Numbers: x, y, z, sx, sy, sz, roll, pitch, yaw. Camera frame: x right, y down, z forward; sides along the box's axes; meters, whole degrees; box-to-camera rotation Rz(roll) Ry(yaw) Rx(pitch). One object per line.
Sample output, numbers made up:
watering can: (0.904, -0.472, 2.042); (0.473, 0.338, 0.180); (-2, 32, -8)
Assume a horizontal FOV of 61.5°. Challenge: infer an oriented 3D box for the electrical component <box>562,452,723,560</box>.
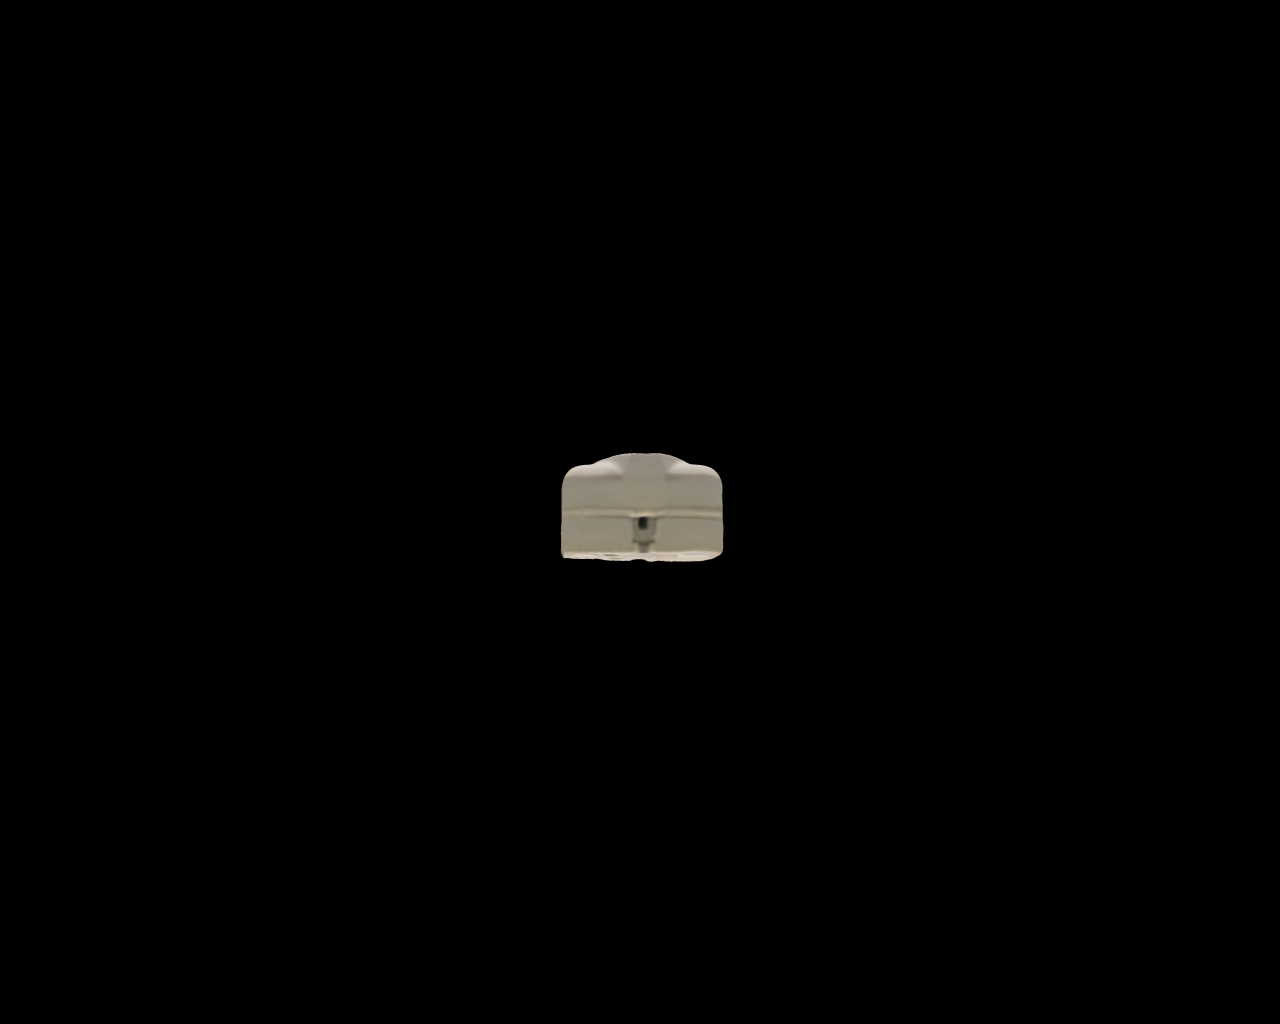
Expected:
electrical component: (0.001, -0.003, 0.650); (0.095, 0.059, 0.053); (1, -7, -5)
